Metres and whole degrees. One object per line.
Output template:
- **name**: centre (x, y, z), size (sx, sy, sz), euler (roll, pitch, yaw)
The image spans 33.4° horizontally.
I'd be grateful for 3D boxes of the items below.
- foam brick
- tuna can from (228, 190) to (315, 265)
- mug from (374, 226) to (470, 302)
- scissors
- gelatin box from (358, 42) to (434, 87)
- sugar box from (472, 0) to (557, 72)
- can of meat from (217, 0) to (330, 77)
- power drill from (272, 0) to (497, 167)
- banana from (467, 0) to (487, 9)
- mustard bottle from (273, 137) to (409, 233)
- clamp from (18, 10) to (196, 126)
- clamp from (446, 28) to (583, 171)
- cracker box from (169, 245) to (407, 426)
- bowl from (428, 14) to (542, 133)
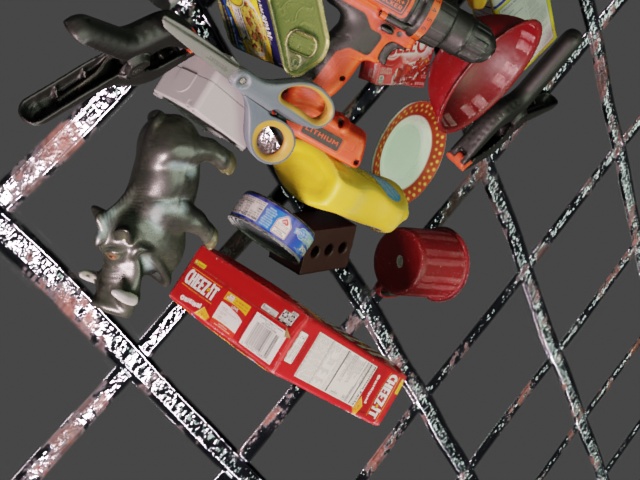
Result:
- **foam brick**: centre (-0.008, 0.001, 1.150), size (0.078, 0.051, 0.053), euler (-9, 119, -46)
- **tuna can**: centre (-0.048, -0.013, 1.068), size (0.033, 0.086, 0.086), euler (-57, 142, -10)
- **mug**: centre (0.111, 0.034, 1.287), size (0.081, 0.093, 0.117), euler (5, 144, -44)
- **scissors**: centre (-0.073, -0.122, 0.925), size (0.201, 0.016, 0.096), euler (14, 117, -40)
- **gelatin box**: centre (0.086, -0.204, 1.148), size (0.089, 0.030, 0.073), euler (-6, 116, -47)
- **sugar box**: centre (0.221, -0.282, 1.243), size (0.093, 0.048, 0.176), euler (-44, 136, -19)
- **can of meat**: centre (-0.045, -0.207, 0.955), size (0.057, 0.084, 0.102), euler (-39, 137, -26)
- **power drill**: centre (0.053, -0.167, 1.028), size (0.184, 0.057, 0.188), euler (27, 110, -14)
- **banana**: centre (0.132, -0.301, 0.991), size (0.069, 0.037, 0.197), euler (-46, 140, -4)
- **mustard bottle**: centre (0.039, -0.050, 1.135), size (0.191, 0.096, 0.058), euler (19, 106, -52)
- **clamp**: centre (-0.158, -0.155, 0.863), size (0.171, 0.039, 0.120), euler (-32, 176, -37)
- **clamp**: centre (0.240, -0.164, 1.313), size (0.209, 0.036, 0.165), euler (-38, 161, -22)
- **cracker box**: centre (-0.028, 0.099, 1.095), size (0.072, 0.164, 0.213), euler (-57, 142, -3)
- **bowl**: centre (0.173, -0.197, 1.194), size (0.162, 0.055, 0.162), euler (-39, 161, -16)
